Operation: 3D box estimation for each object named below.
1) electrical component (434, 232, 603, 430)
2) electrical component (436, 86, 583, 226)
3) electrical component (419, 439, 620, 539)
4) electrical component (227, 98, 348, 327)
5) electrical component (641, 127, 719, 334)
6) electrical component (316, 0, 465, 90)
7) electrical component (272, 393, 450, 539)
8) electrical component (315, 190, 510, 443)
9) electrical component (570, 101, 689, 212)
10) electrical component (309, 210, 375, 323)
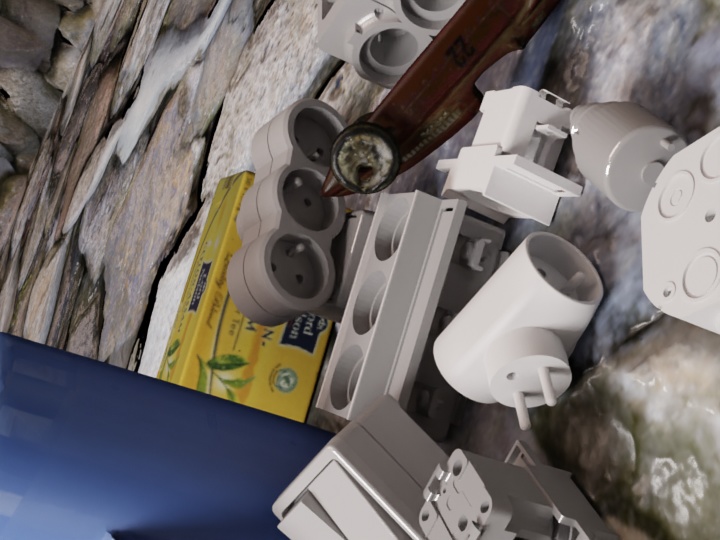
[{"bbox_3d":[0.075,0.036,0.491,0.077,0.044,0.079,-52,29,36],"label":"electrical component"},{"bbox_3d":[0.080,-0.060,0.559,0.081,0.042,0.063,8,76,66],"label":"electrical component"},{"bbox_3d":[0.062,0.105,0.441,0.042,0.064,0.081,-63,24,15],"label":"electrical component"},{"bbox_3d":[-0.050,-0.030,0.652,0.074,0.052,0.138,-26,49,49],"label":"electrical component"},{"bbox_3d":[0.141,-0.011,0.376,0.080,0.051,0.080,-47,33,43],"label":"electrical component"},{"bbox_3d":[0.046,-0.187,0.668,0.150,0.089,0.061,-48,32,41],"label":"electrical component"},{"bbox_3d":[0.015,0.119,0.501,0.061,0.096,0.061,-34,-13,-52],"label":"electrical component"},{"bbox_3d":[0.030,0.026,0.575,0.079,0.063,0.121,4,76,66],"label":"electrical component"},{"bbox_3d":[0.115,-0.056,0.481,0.040,0.040,0.078,-62,24,18],"label":"electrical component"},{"bbox_3d":[0.000,0.000,0.661,0.096,0.061,0.061,-3,69,65],"label":"electrical component"}]
